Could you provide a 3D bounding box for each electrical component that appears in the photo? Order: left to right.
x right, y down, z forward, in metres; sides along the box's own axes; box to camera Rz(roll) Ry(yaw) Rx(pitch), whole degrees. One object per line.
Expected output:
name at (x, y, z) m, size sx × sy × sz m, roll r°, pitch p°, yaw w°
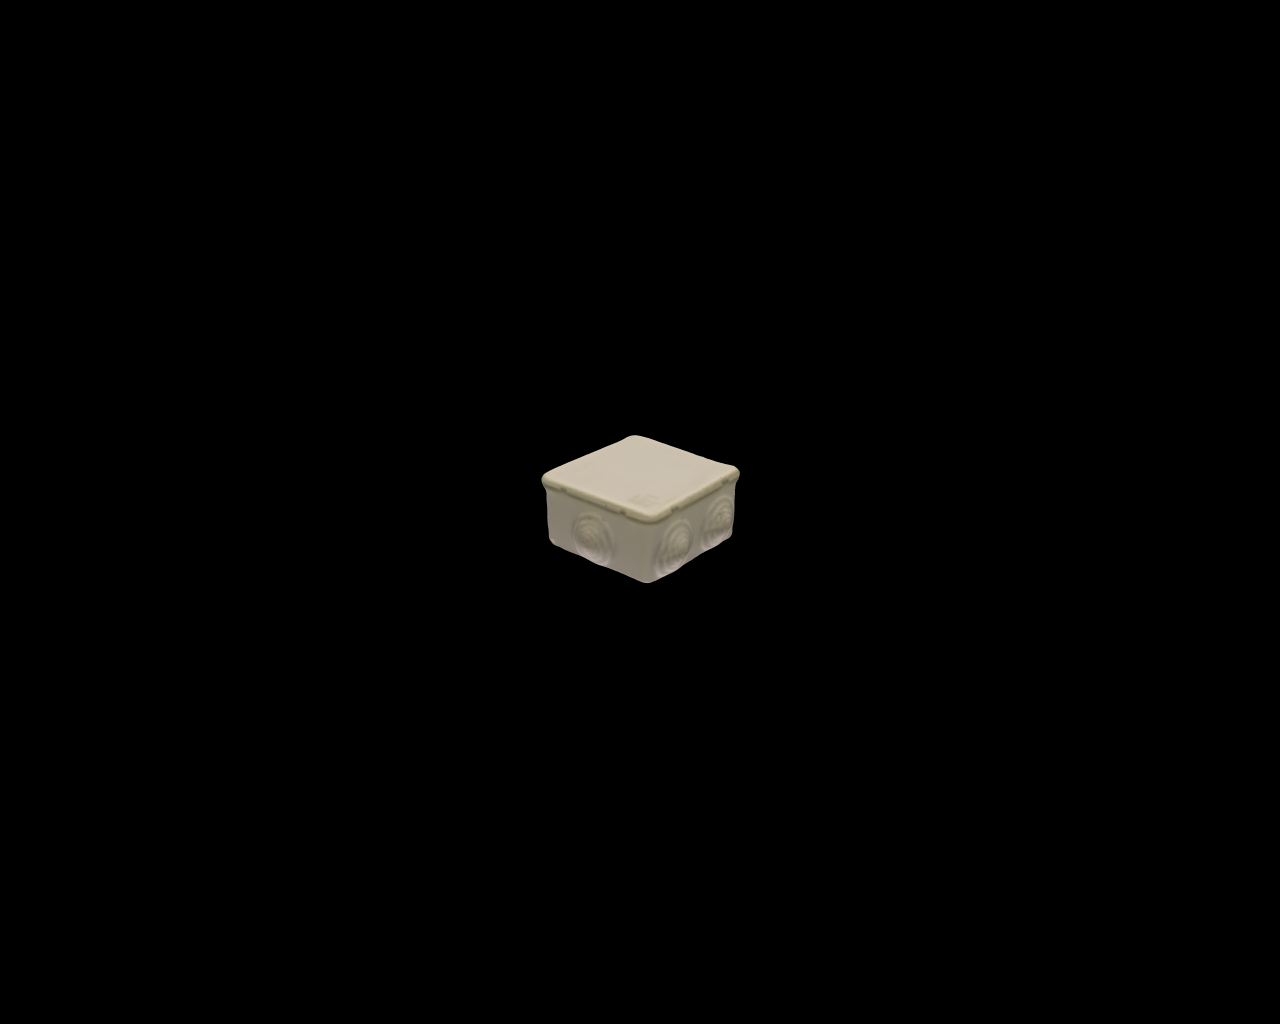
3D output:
electrical component at (0.001, -0.003, 0.650) m, size 0.100 × 0.048 × 0.100 m, roll 21°, pitch 33°, yaw 36°
